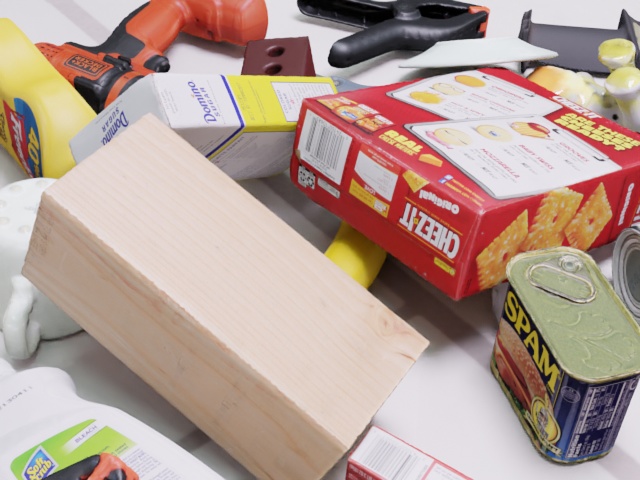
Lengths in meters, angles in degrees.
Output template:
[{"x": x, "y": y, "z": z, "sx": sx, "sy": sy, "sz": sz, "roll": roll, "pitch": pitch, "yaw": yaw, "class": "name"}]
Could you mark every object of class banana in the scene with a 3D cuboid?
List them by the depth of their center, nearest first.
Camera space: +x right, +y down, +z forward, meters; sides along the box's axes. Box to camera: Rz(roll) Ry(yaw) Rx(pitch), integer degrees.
[{"x": 0.009, "y": 0.011, "z": 0.722, "sx": 0.070, "sy": 0.037, "sz": 0.197, "roll": 25, "pitch": 47, "yaw": 20, "class": "banana"}]

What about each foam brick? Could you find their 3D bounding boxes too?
[{"x": -0.033, "y": -0.115, "z": 0.836, "sx": 0.053, "sy": 0.051, "sz": 0.078, "roll": -3, "pitch": 47, "yaw": 8, "class": "foam brick"}]

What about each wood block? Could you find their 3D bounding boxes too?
[{"x": -0.056, "y": 0.039, "z": 0.601, "sx": 0.206, "sy": 0.090, "sz": 0.090, "roll": 39, "pitch": 50, "yaw": 6, "class": "wood block"}]

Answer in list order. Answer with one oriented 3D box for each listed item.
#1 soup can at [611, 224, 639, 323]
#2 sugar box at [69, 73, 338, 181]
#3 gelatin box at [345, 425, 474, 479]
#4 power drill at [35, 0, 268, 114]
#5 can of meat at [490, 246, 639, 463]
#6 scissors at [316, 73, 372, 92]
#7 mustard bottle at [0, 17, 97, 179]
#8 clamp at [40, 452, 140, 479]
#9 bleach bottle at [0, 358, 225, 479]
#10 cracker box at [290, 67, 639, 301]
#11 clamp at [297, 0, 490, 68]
[{"x": 0.255, "y": 0.019, "z": 0.707, "sx": 0.102, "sy": 0.068, "sz": 0.068, "roll": -5, "pitch": 43, "yaw": -9, "class": "soup can"}, {"x": -0.070, "y": -0.073, "z": 0.719, "sx": 0.175, "sy": 0.094, "sz": 0.048, "roll": -5, "pitch": 70, "yaw": -50, "class": "sugar box"}, {"x": 0.055, "y": 0.146, "z": 0.551, "sx": 0.089, "sy": 0.073, "sz": 0.030, "roll": 26, "pitch": 48, "yaw": 22, "class": "gelatin box"}, {"x": -0.123, "y": -0.149, "z": 0.869, "sx": 0.185, "sy": 0.057, "sz": 0.187, "roll": 24, "pitch": 48, "yaw": 22, "class": "power drill"}, {"x": 0.145, "y": 0.069, "z": 0.633, "sx": 0.057, "sy": 0.084, "sz": 0.102, "roll": -10, "pitch": 45, "yaw": -14, "class": "can of meat"}, {"x": 0.013, "y": -0.112, "z": 0.872, "sx": 0.202, "sy": 0.016, "sz": 0.096, "roll": 14, "pitch": 46, "yaw": 16, "class": "scissors"}, {"x": -0.190, "y": -0.074, "z": 0.757, "sx": 0.058, "sy": 0.096, "sz": 0.192, "roll": -24, "pitch": 49, "yaw": -28, "class": "mustard bottle"}, {"x": -0.144, "y": 0.193, "z": 0.472, "sx": 0.165, "sy": 0.036, "sz": 0.210, "roll": 35, "pitch": 74, "yaw": 25, "class": "clamp"}, {"x": -0.102, "y": 0.136, "z": 0.558, "sx": 0.102, "sy": 0.068, "sz": 0.251, "roll": -36, "pitch": 54, "yaw": -27, "class": "bleach bottle"}, {"x": 0.111, "y": -0.048, "z": 0.730, "sx": 0.213, "sy": 0.072, "sz": 0.164, "roll": -15, "pitch": 39, "yaw": -40, "class": "cracker box"}, {"x": 0.064, "y": -0.196, "z": 0.951, "sx": 0.171, "sy": 0.039, "sz": 0.120, "roll": -9, "pitch": 46, "yaw": -23, "class": "clamp"}]
